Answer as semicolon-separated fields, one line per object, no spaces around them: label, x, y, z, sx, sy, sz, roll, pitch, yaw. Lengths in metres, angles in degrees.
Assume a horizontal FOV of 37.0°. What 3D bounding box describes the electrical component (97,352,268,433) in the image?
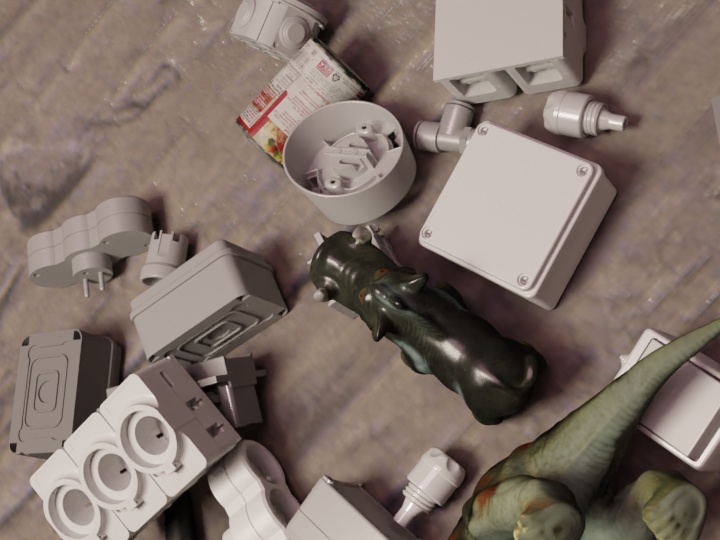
electrical component;-0.146;0.115;0.903;0.121;0.079;0.063;-17;82;24

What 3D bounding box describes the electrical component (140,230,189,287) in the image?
electrical component;-0.177;-0.008;0.980;0.040;0.040;0.046;-5;67;29

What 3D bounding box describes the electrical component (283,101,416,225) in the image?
electrical component;-0.006;-0.088;0.884;0.099;0.064;0.099;-17;47;19

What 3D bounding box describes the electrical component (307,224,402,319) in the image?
electrical component;0.000;0.000;0.875;0.064;0.042;0.081;-35;61;12

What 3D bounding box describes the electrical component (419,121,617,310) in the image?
electrical component;0.118;-0.042;0.811;0.109;0.056;0.108;28;89;33

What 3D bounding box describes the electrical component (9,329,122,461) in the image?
electrical component;-0.267;0.116;0.980;0.078;0.057;0.113;-8;71;28

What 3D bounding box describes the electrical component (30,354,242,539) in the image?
electrical component;-0.181;0.152;0.850;0.150;0.062;0.089;-44;83;24

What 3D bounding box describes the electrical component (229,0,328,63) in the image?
electrical component;-0.074;-0.220;0.966;0.080;0.080;0.051;25;93;33

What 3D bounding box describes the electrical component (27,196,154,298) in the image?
electrical component;-0.254;-0.010;1.017;0.138;0.052;0.073;-22;64;23

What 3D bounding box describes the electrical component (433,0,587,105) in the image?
electrical component;0.123;-0.234;0.869;0.105;0.060;0.186;-6;72;28

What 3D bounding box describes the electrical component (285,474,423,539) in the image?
electrical component;-0.009;0.200;0.803;0.096;0.062;0.061;37;94;33

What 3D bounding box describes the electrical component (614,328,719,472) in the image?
electrical component;0.209;0.082;0.712;0.096;0.061;0.061;36;101;34

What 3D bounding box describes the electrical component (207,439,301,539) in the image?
electrical component;-0.083;0.210;0.847;0.074;0.052;0.138;-42;58;15

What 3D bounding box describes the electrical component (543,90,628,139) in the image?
electrical component;0.173;-0.116;0.818;0.061;0.035;0.035;16;83;30

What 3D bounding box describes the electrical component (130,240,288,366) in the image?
electrical component;-0.130;0.032;0.917;0.113;0.078;0.057;-33;63;17

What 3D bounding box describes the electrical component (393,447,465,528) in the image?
electrical component;0.048;0.163;0.794;0.035;0.035;0.061;36;83;33
